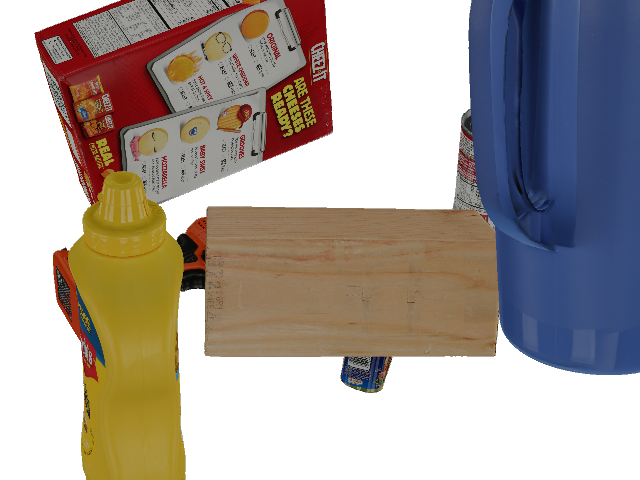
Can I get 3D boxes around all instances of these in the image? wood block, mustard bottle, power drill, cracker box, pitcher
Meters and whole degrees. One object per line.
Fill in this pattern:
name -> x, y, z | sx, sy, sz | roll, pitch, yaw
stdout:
wood block -> 0.019, 0.029, 0.778 | 0.206, 0.090, 0.091 | 1, 15, -6
mustard bottle -> -0.102, 0.051, 0.568 | 0.058, 0.192, 0.096 | -5, 33, -15
power drill -> -0.134, 0.041, 0.963 | 0.187, 0.057, 0.185 | -10, 26, -26
cracker box -> -0.101, -0.123, 0.847 | 0.213, 0.072, 0.164 | -25, -37, -16
pitcher -> 0.143, -0.053, 0.557 | 0.149, 0.243, 0.145 | -3, 22, 0

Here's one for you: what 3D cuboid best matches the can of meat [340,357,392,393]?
can of meat -> 0.061, 0.120, 1.267 | 0.057, 0.084, 0.102 | 13, 26, 9

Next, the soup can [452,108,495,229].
soup can -> 0.150, -0.057, 0.923 | 0.068, 0.102, 0.068 | 1, 35, -1
